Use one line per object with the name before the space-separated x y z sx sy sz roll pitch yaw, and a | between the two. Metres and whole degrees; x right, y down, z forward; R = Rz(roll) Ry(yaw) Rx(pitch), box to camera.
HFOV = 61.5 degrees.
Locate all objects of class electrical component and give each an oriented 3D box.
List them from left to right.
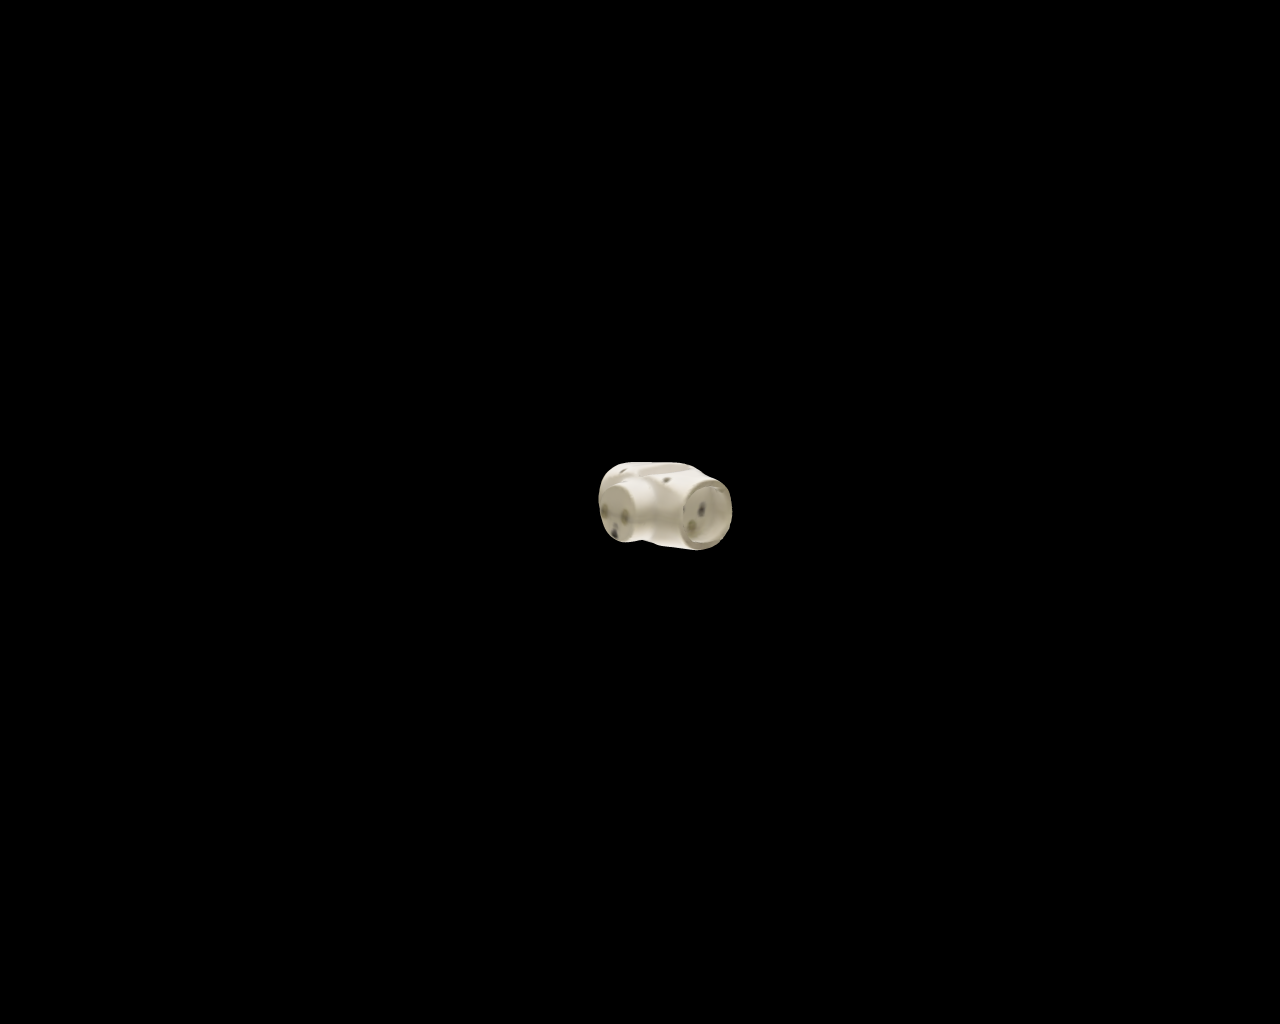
electrical component | 0.001 -0.003 0.650 0.079 0.043 0.077 -11 17 -38
